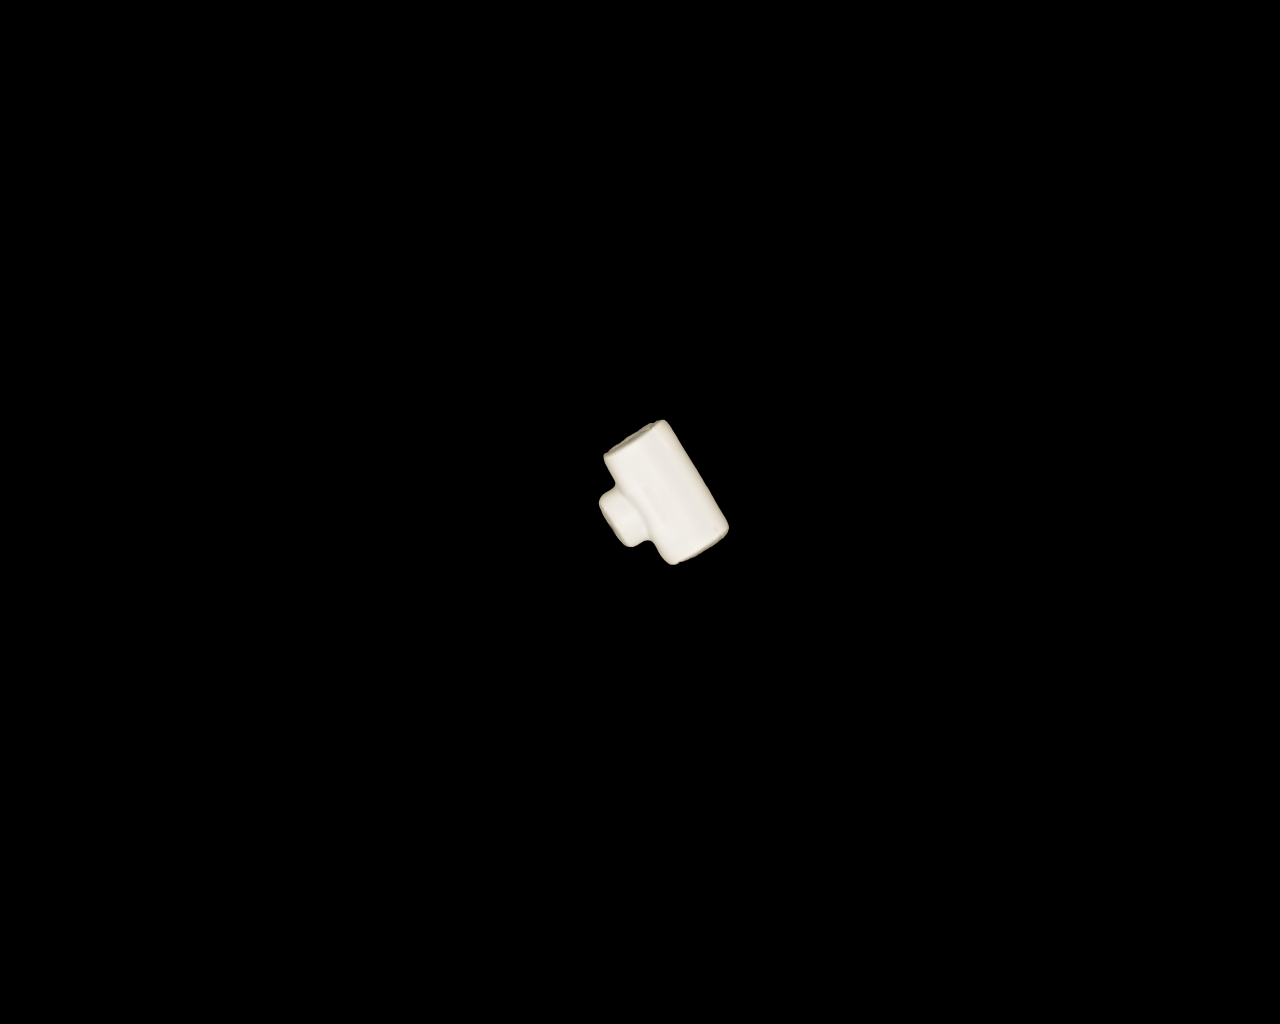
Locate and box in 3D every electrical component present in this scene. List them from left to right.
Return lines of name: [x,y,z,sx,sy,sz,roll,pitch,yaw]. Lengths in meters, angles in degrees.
electrical component: [0.001,-0.003,0.650,0.079,0.077,0.043,-31,8,5]
